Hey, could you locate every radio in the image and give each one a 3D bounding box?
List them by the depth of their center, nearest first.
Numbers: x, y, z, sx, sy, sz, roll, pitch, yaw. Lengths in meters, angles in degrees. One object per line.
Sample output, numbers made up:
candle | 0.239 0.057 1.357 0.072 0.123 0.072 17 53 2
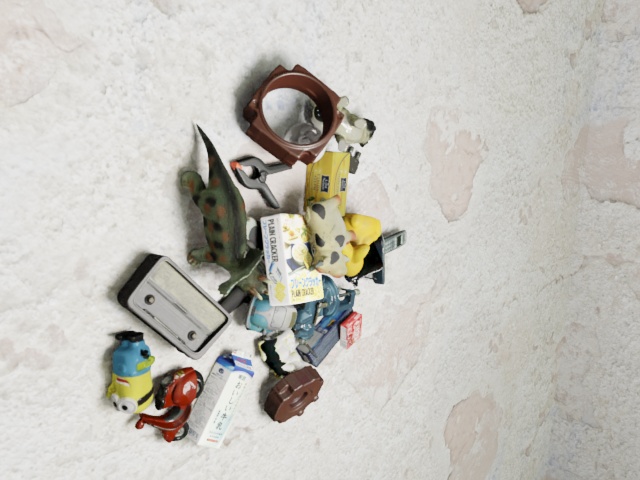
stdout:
radio | -0.314 0.147 1.166 0.229 0.073 0.131 49 67 -28

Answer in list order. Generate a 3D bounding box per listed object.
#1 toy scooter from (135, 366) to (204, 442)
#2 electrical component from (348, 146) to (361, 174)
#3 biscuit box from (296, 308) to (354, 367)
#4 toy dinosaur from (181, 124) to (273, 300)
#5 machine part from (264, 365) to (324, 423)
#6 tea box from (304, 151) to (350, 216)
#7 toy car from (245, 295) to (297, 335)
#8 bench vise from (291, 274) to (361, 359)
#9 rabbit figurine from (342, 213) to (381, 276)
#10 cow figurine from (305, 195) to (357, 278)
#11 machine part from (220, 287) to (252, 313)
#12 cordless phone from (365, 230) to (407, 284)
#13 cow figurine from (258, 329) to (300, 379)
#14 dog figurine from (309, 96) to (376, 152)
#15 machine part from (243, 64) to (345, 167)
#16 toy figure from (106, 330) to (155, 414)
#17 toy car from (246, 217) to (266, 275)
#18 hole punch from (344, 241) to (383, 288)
toy scooter | -0.344 0.374 1.217 0.135 0.075 0.183 13 95 -46
electrical component | 0.085 -0.215 1.522 0.063 0.021 0.094 28 79 -45
biscuit box | 0.023 0.269 1.556 0.203 0.059 0.062 -45 128 -27
toy dinosaur | -0.206 -0.041 1.164 0.131 0.192 0.404 -26 119 -40
machine part | -0.069 0.422 1.463 0.179 0.056 0.179 -30 145 -24
tea box | 0.018 -0.150 1.420 0.068 0.098 0.169 -4 101 -45
toy car | -0.112 0.190 1.356 0.161 0.103 0.109 25 82 -62
bench vise | 0.015 0.187 1.491 0.240 0.129 0.223 -10 110 -38
rabbit figurine | 0.098 0.016 1.450 0.162 0.122 0.173 -69 173 -86
cow figurine | 0.018 -0.001 1.312 0.127 0.085 0.195 -18 85 -21
machine part | -0.210 0.149 1.317 0.139 0.039 0.084 -47 137 -28
cordless phone | 0.211 0.046 1.671 0.184 0.089 0.146 -21 114 -44
cow figurine | -0.109 0.318 1.434 0.098 0.068 0.167 -29 119 -35
dog figurine | 0.060 -0.319 1.442 0.172 0.121 0.190 51 18 -1
machine part | -0.060 -0.290 1.254 0.201 0.087 0.201 37 73 -10
toy figure | -0.394 0.282 1.140 0.089 0.082 0.180 -2 99 -43
toy car | -0.140 0.025 1.341 0.073 0.056 0.201 -59 134 -26
hole punch | 0.107 0.058 1.556 0.116 0.092 0.142 -21 87 -11
